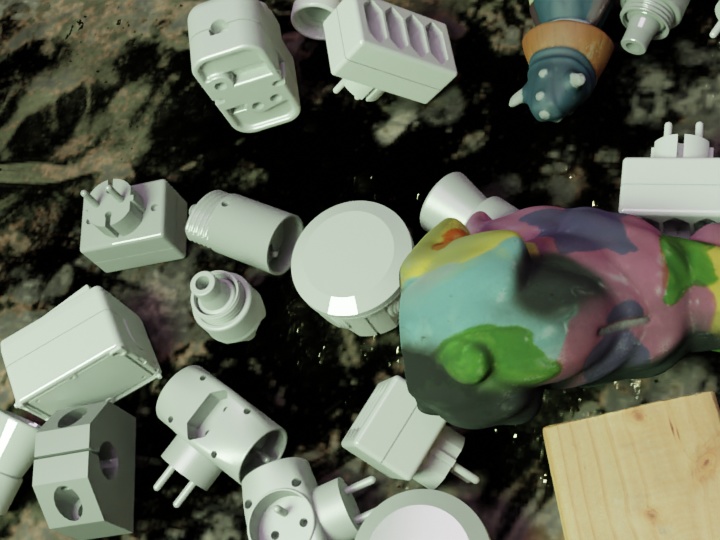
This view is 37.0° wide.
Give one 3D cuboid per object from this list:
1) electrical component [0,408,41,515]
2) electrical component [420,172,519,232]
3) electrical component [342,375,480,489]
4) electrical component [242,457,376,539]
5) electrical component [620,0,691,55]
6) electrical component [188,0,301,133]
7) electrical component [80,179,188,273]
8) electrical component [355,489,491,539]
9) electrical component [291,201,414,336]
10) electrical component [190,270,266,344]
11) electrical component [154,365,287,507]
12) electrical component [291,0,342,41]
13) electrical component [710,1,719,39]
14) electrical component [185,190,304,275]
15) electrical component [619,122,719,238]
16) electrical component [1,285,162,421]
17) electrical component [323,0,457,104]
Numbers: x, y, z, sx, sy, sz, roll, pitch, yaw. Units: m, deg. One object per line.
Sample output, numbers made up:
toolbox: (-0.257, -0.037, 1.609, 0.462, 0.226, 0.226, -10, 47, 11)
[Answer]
electrical component: (-0.241, 0.131, 0.724, 0.044, 0.044, 0.065, 20, 78, 26)
electrical component: (0.073, -0.031, 0.691, 0.055, 0.045, 0.045, 36, 81, 29)
electrical component: (0.036, 0.104, 0.633, 0.077, 0.065, 0.047, 33, 78, -1)
electrical component: (-0.023, 0.148, 0.639, 0.079, 0.044, 0.077, -25, 60, 6)
electrical component: (0.194, -0.174, 0.718, 0.043, 0.043, 0.062, 20, 75, 26)
electrical component: (-0.083, -0.151, 0.771, 0.054, 0.095, 0.059, -15, 62, 12)
electrical component: (-0.168, -0.039, 0.758, 0.066, 0.076, 0.047, -10, 63, 14)
electrical component: (0.039, 0.168, 0.605, 0.080, 0.051, 0.080, -7, 64, 15)
electrical component: (0.000, 0.000, 0.698, 0.080, 0.051, 0.080, -8, 64, 15)
electrical component: (-0.092, 0.021, 0.712, 0.043, 0.062, 0.043, -8, 63, 15)
electrical component: (-0.099, 0.113, 0.683, 0.077, 0.043, 0.079, 32, 79, 28)
electrical component: (-0.029, -0.204, 0.811, 0.040, 0.040, 0.046, -2, 60, 18)
electrical component: (0.258, -0.177, 0.698, 0.077, 0.043, 0.079, 31, 79, 28)
electrical component: (-0.084, -0.029, 0.745, 0.081, 0.043, 0.043, 20, 74, 26)
electrical component: (0.197, -0.058, 0.660, 0.066, 0.047, 0.076, 2, 67, 20)
electrical component: (-0.195, 0.061, 0.729, 0.096, 0.061, 0.061, -30, 60, 3)
electrical component: (0.010, -0.144, 0.755, 0.076, 0.083, 0.047, -39, 50, 44)
